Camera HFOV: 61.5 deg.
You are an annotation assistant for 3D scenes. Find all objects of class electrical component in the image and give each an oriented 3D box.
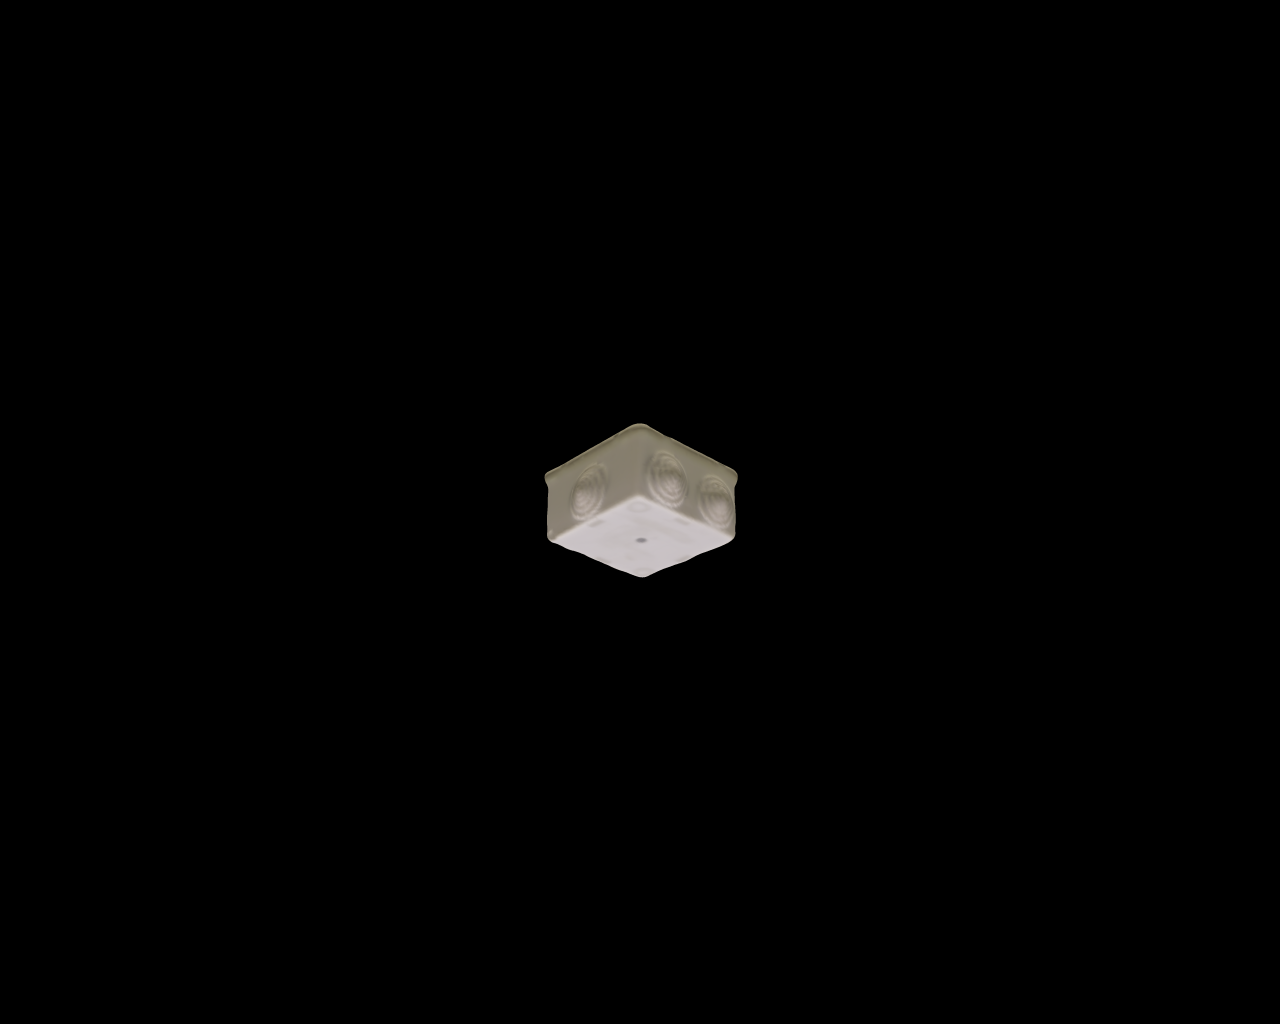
[{"bbox_3d":[0.001,-0.003,0.650,0.099,0.048,0.099,25,-37,-38],"label":"electrical component"}]
